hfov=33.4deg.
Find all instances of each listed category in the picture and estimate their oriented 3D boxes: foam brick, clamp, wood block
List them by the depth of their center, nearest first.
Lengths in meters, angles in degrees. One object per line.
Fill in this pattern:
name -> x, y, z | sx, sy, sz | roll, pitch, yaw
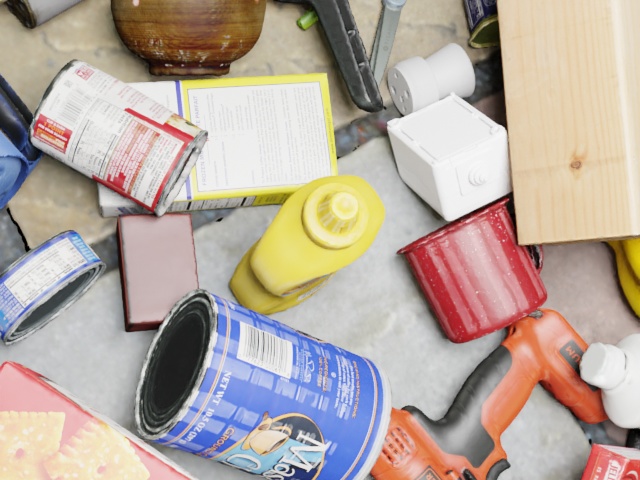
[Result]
foam brick -> -0.116, 0.024, 0.760 | 0.051, 0.053, 0.078 | -5, 80, -13
wood block -> 0.190, -0.102, 0.765 | 0.090, 0.091, 0.206 | 0, 85, -55
clamp -> 0.004, -0.202, 0.806 | 0.210, 0.036, 0.164 | 28, 100, 25

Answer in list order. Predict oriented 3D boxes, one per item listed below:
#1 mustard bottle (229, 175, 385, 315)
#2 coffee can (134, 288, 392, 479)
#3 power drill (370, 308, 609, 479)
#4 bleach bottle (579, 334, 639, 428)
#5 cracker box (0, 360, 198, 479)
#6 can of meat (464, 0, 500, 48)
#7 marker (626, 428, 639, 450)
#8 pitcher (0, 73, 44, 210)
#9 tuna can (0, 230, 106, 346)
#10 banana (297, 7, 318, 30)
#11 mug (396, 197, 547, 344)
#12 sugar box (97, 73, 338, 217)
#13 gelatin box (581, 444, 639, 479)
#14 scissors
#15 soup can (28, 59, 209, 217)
mustard bottle -> -0.005, 0.000, 0.715 | 0.096, 0.192, 0.058 | -34, 87, -17
coffee can -> -0.038, 0.105, 0.712 | 0.140, 0.103, 0.103 | 25, 73, -26
power drill -> 0.140, 0.156, 0.783 | 0.187, 0.057, 0.184 | -41, 94, -18
bleach bottle -> 0.292, 0.140, 0.783 | 0.250, 0.068, 0.102 | 24, 72, -22
cracker box -> -0.120, 0.165, 0.670 | 0.213, 0.164, 0.072 | 35, 75, -3
can of meat -> 0.164, -0.209, 0.867 | 0.102, 0.057, 0.084 | -8, 78, -14
marker -> 0.256, 0.117, 0.836 | 0.020, 0.020, 0.121 | 16, 75, -8
pitcher -> -0.308, -0.108, 0.717 | 0.145, 0.149, 0.243 | -36, 84, -1
tuna can -> -0.189, 0.032, 0.724 | 0.086, 0.086, 0.034 | -40, 87, -17
banana -> 0.000, -0.268, 0.851 | 0.069, 0.037, 0.198 | -9, 79, -4
mug -> 0.124, 0.020, 0.797 | 0.117, 0.093, 0.081 | -26, 89, -37
sugar box -> -0.078, -0.071, 0.792 | 0.176, 0.048, 0.093 | -5, 79, -9
gelatin box -> 0.214, 0.188, 0.771 | 0.030, 0.089, 0.073 | 20, 91, 37
scissors -> 0.047, -0.212, 0.863 | 0.096, 0.016, 0.201 | 31, 74, -2
soup can -> -0.136, -0.069, 0.722 | 0.102, 0.068, 0.068 | 29, 74, -2
